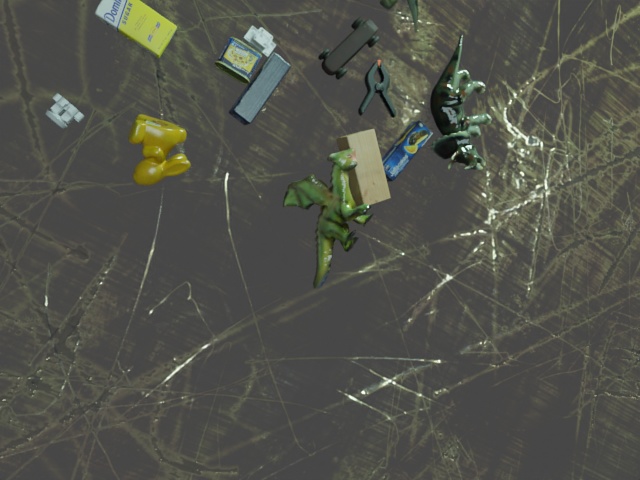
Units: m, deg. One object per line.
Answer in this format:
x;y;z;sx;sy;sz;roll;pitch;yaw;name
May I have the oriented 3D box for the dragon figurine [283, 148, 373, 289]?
0.004;-0.073;1.456;0.244;0.405;0.123;37;20;9;dragon figurine
